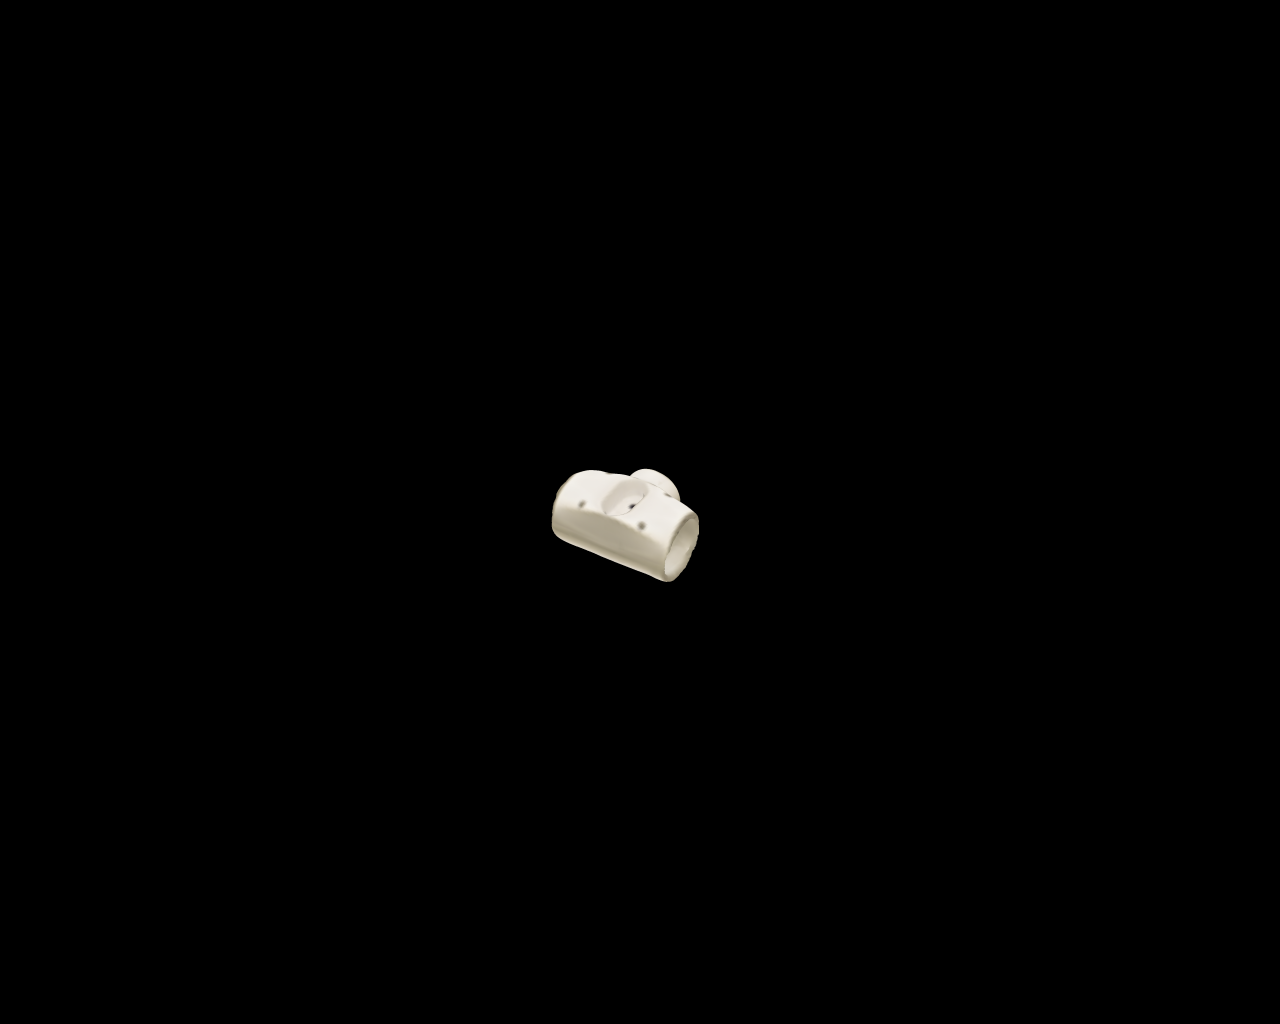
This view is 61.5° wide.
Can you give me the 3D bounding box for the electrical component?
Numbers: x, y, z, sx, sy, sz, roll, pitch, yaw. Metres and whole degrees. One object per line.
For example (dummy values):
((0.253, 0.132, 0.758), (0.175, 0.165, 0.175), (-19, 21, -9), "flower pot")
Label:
((0.001, -0.003, 0.650), (0.077, 0.043, 0.079), (22, 45, 23), "electrical component")
